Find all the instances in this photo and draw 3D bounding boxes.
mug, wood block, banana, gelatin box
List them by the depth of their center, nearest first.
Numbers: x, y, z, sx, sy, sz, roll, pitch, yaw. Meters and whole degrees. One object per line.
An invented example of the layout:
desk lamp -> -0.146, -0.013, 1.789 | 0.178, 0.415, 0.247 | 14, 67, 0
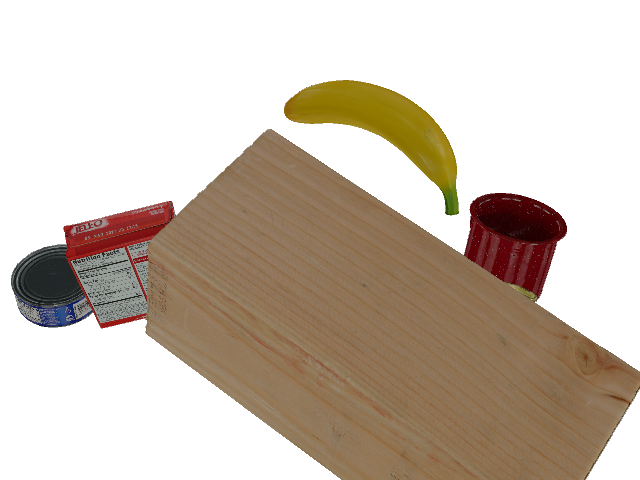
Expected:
wood block -> 0.027, 0.053, 0.495 | 0.206, 0.090, 0.090 | 34, -33, 13
gelatin box -> -0.125, 0.017, 0.718 | 0.073, 0.030, 0.089 | -14, -38, -3
banana -> 0.044, -0.094, 0.883 | 0.198, 0.070, 0.037 | 35, 23, 33
mug -> 0.176, 0.005, 1.036 | 0.093, 0.081, 0.117 | -6, 35, -24

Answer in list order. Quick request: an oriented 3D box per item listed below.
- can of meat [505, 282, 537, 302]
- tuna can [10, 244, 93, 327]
can of meat -> 0.088, 0.072, 0.716 | 0.102, 0.084, 0.057 | 3, 9, -16
tuna can -> -0.259, 0.045, 1.053 | 0.086, 0.034, 0.086 | 0, 43, 0
